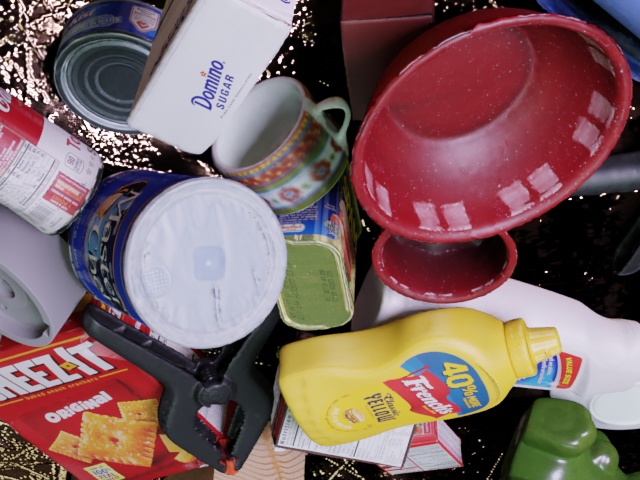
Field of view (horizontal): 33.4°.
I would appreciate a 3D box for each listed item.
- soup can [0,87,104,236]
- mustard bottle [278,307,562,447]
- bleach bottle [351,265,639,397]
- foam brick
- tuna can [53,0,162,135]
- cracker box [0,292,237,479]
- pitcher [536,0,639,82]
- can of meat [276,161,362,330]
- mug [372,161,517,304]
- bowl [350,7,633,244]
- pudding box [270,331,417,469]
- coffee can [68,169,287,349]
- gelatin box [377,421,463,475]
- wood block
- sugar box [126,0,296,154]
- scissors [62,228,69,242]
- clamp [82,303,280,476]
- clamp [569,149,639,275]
[{"bbox_3d":[-0.203,-0.055,0.705,0.069,0.068,0.102,-30,129,34],"label":"soup can"},{"bbox_3d":[0.074,0.092,0.751,0.192,0.058,0.096,-15,132,16],"label":"mustard bottle"},{"bbox_3d":[0.156,0.071,0.822,0.250,0.068,0.103,10,139,-10],"label":"bleach bottle"},{"bbox_3d":[0.041,-0.115,0.624,0.053,0.051,0.078,-1,140,7],"label":"foam brick"},{"bbox_3d":[-0.121,-0.106,0.664,0.086,0.033,0.086,3,139,2],"label":"tuna can"},{"bbox_3d":[-0.187,0.128,0.913,0.164,0.072,0.213,-18,134,23],"label":"cracker box"},{"bbox_3d":[0.165,-0.158,0.513,0.242,0.145,0.149,29,110,-20],"label":"pitcher"},{"bbox_3d":[-0.005,0.001,0.738,0.057,0.084,0.102,-3,139,9],"label":"can of meat"},{"bbox_3d":[0.086,-0.024,0.701,0.093,0.081,0.117,16,138,-12],"label":"mug"},{"bbox_3d":[0.087,-0.072,0.594,0.162,0.055,0.162,-11,138,-10],"label":"bowl"},{"bbox_3d":[0.024,0.129,0.857,0.113,0.039,0.090,13,107,-9],"label":"pudding box"},{"bbox_3d":[-0.096,0.007,0.692,0.102,0.103,0.140,30,172,-26],"label":"coffee can"},{"bbox_3d":[0.084,0.187,0.974,0.073,0.030,0.089,-12,151,19],"label":"gelatin box"},{"bbox_3d":[-0.098,0.259,1.043,0.090,0.091,0.206,19,137,-18],"label":"wood block"},{"bbox_3d":[-0.041,-0.132,0.516,0.048,0.176,0.093,23,136,-20],"label":"sugar box"},{"bbox_3d":[-0.094,0.001,0.800,0.201,0.016,0.096,6,139,-2],"label":"scissors"},{"bbox_3d":[-0.096,0.109,0.837,0.164,0.036,0.210,-8,127,-13],"label":"clamp"},{"bbox_3d":[0.225,-0.046,0.696,0.120,0.039,0.172,25,131,-30],"label":"clamp"}]
